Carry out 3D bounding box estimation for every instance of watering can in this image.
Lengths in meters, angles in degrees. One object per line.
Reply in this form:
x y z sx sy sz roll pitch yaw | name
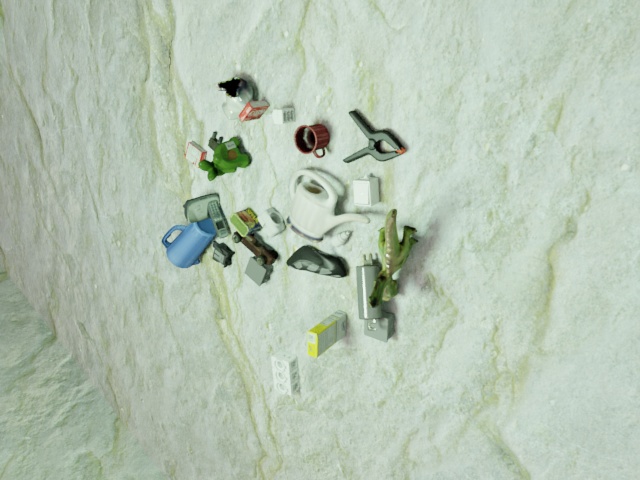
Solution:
0.005 -0.085 1.679 0.352 0.105 0.220 41 127 30 | watering can

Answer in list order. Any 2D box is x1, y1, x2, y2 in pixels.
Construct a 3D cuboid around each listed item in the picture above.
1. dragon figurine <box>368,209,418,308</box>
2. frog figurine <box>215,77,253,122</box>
0.193 0.080 1.476 0.122 0.404 0.246 12 75 18 | dragon figurine
-0.288 -0.485 1.807 0.138 0.125 0.156 21 154 22 | frog figurine
